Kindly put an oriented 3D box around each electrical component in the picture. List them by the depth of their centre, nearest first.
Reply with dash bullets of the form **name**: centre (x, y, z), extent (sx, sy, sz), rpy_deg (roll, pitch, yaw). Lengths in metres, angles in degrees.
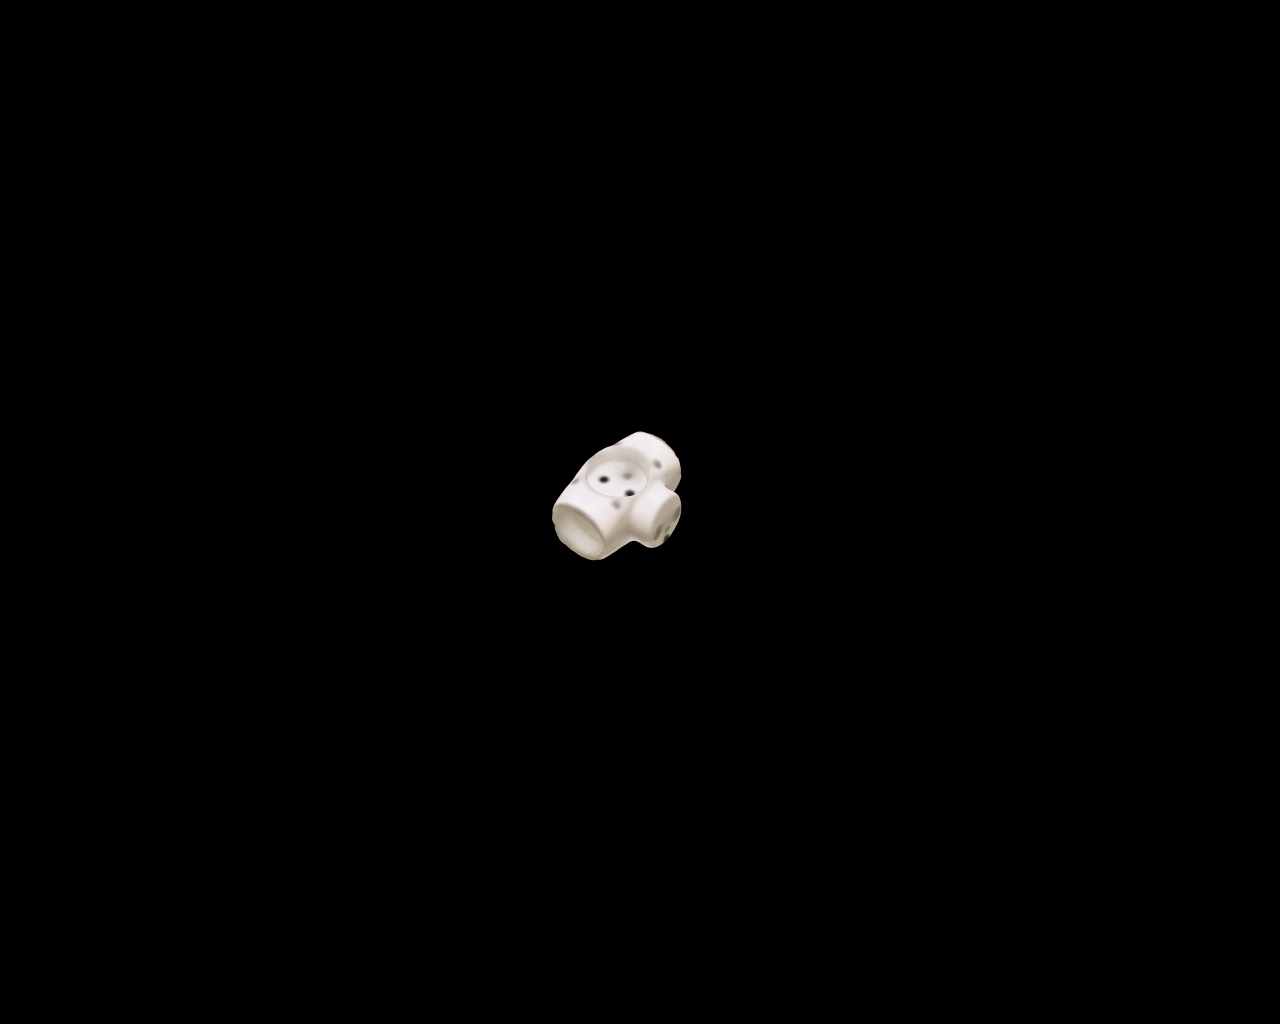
- **electrical component**: centre (0.001, -0.003, 0.650), extent (0.079, 0.044, 0.077), rpy_deg (30, 54, 24)
